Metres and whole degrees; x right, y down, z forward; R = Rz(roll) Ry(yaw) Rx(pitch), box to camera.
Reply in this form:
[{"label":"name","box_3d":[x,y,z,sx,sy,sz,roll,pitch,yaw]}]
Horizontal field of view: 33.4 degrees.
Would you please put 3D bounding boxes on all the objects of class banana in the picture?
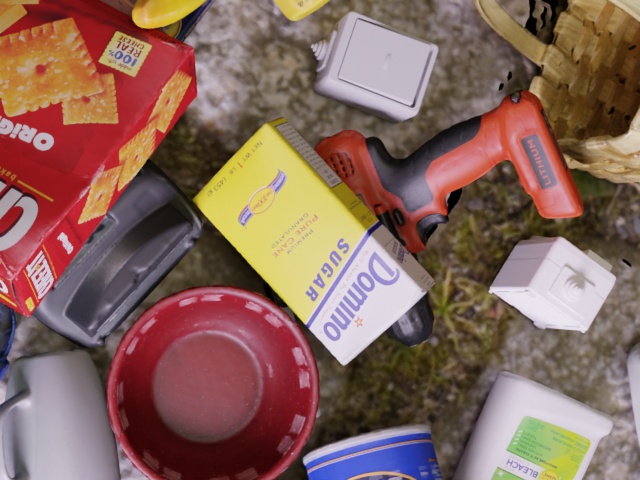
[{"label":"banana","box_3d":[-0.081,-0.227,0.781,0.069,0.037,0.197,41,66,-53]}]

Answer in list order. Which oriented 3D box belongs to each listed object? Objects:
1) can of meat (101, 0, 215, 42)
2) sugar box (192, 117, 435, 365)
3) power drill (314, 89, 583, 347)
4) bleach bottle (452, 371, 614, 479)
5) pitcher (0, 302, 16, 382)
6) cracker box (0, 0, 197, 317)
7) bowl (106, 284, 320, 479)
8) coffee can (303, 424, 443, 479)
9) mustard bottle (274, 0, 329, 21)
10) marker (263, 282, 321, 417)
[{"label":"can of meat","box_3d":[-0.138,-0.193,0.827,0.102,0.057,0.084,38,83,-9]},{"label":"sugar box","box_3d":[-0.005,0.001,0.823,0.176,0.048,0.093,48,112,5]},{"label":"power drill","box_3d":[0.105,-0.023,0.839,0.188,0.057,0.184,-21,98,16]},{"label":"bleach bottle","box_3d":[0.145,0.241,0.875,0.102,0.068,0.251,24,85,-12]},{"label":"pitcher","box_3d":[-0.343,0.068,0.738,0.242,0.149,0.145,36,122,-6]},{"label":"cracker box","box_3d":[-0.211,-0.080,0.748,0.164,0.072,0.213,29,65,10]},{"label":"bowl","box_3d":[-0.084,0.116,0.826,0.162,0.055,0.162,1,86,-12]},{"label":"coffee can","box_3d":[0.052,0.222,0.812,0.102,0.103,0.140,-10,71,-13]},{"label":"mustard bottle","box_3d":[-0.038,-0.278,0.851,0.096,0.058,0.191,-37,96,-13]},{"label":"marker","box_3d":[-0.023,0.086,0.862,0.020,0.020,0.121,-15,91,-13]}]
